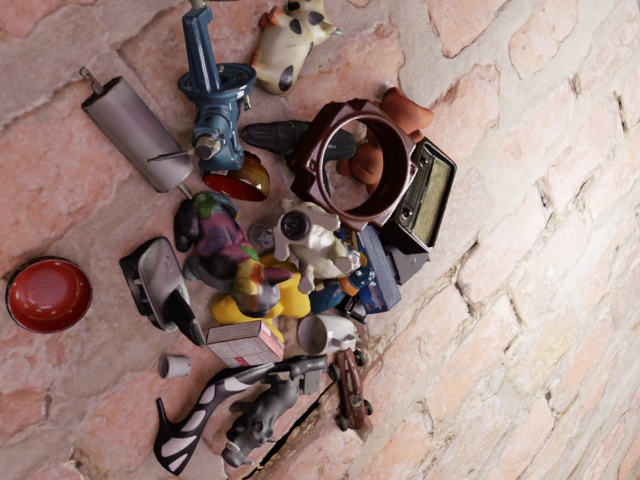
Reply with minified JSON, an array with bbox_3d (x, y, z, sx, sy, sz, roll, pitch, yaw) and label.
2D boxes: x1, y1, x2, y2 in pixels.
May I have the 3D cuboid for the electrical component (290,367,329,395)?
[{"bbox_3d":[-0.022,0.296,1.137,0.094,0.021,0.063,-8,106,-35],"label":"electrical component"}]

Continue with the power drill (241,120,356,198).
[{"bbox_3d":[-0.036,-0.117,0.996,0.232,0.086,0.207,-13,102,-33],"label":"power drill"}]

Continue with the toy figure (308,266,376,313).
[{"bbox_3d":[0.039,0.091,1.064,0.154,0.058,0.064,-32,157,19],"label":"toy figure"}]

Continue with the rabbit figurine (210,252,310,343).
[{"bbox_3d":[-0.112,0.115,0.989,0.173,0.122,0.162,-22,124,-15],"label":"rabbit figurine"}]

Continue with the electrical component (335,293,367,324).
[{"bbox_3d":[0.091,0.113,1.157,0.074,0.048,0.119,38,80,-37],"label":"electrical component"}]

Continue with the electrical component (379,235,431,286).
[{"bbox_3d":[0.175,0.031,1.191,0.134,0.058,0.114,-36,118,-24],"label":"electrical component"}]

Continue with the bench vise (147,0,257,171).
[{"bbox_3d":[-0.162,-0.228,0.785,0.224,0.129,0.240,-68,159,-49],"label":"bench vise"}]

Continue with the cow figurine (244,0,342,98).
[{"bbox_3d":[-0.046,-0.338,0.922,0.127,0.086,0.195,26,83,-31],"label":"cow figurine"}]

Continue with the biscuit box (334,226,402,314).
[{"bbox_3d":[0.097,0.049,1.095,0.063,0.059,0.202,-30,100,-49],"label":"biscuit box"}]

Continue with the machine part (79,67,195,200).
[{"bbox_3d":[-0.271,-0.155,0.810,0.079,0.079,0.243,-48,123,-17],"label":"machine part"}]

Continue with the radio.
[{"bbox_3d":[0.199,-0.095,1.124,0.131,0.073,0.229,36,61,-30],"label":"radio"}]

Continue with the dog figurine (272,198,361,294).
[{"bbox_3d":[-0.004,0.000,0.951,0.121,0.190,0.172,-18,93,10],"label":"dog figurine"}]

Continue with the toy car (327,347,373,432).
[{"bbox_3d":[0.070,0.336,1.196,0.089,0.053,0.201,-19,113,-28],"label":"toy car"}]

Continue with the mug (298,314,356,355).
[{"bbox_3d":[0.028,0.190,1.099,0.107,0.110,0.080,-1,97,-50],"label":"mug"}]

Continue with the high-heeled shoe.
[{"bbox_3d":[-0.182,0.319,0.970,0.249,0.086,0.145,-18,92,-10],"label":"high-heeled shoe"}]

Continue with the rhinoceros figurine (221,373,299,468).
[{"bbox_3d":[-0.114,0.346,1.028,0.190,0.112,0.073,-45,126,-28],"label":"rhinoceros figurine"}]

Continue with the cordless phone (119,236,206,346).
[{"bbox_3d":[-0.233,0.083,0.830,0.089,0.184,0.146,-24,115,-24],"label":"cordless phone"}]

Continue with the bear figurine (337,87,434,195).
[{"bbox_3d":[0.131,-0.196,1.080,0.120,0.132,0.195,32,113,4],"label":"bear figurine"}]

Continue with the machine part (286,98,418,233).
[{"bbox_3d":[0.061,-0.130,0.947,0.201,0.087,0.201,36,82,-27],"label":"machine part"}]

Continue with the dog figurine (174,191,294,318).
[{"bbox_3d":[-0.138,0.024,0.863,0.108,0.219,0.191,-20,114,-34],"label":"dog figurine"}]
